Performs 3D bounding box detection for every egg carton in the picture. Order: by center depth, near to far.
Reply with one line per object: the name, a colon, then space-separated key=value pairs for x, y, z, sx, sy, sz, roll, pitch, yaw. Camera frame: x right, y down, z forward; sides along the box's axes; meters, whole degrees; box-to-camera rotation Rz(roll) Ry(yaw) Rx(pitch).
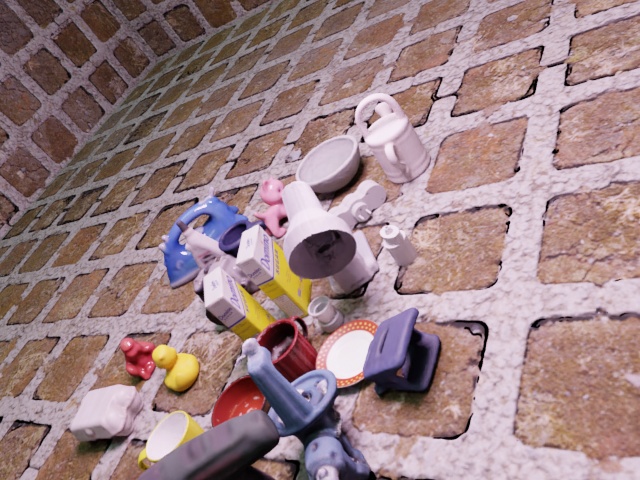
egg carton: x=-0.434 y=0.354 z=1.160 sx=0.150 sy=0.070 sz=0.107 roll=-19 pitch=38 yaw=27

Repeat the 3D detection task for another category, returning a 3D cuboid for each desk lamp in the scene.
desk lamp: x=0.009 y=0.004 z=1.027 sx=0.118 sy=0.214 sz=0.203 roll=-32 pitch=34 yaw=10

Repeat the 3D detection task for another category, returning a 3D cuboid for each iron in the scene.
iron: x=-0.309 y=-0.008 z=1.412 sx=0.258 sy=0.142 sz=0.118 roll=-43 pitch=33 yaw=-6

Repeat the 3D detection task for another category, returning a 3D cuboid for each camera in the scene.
camera: x=-0.212 y=0.109 z=1.215 sx=0.142 sy=0.101 sz=0.137 roll=-17 pitch=39 yaw=29

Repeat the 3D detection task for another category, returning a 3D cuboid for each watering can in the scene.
watering can: x=0.141 y=-0.223 z=1.193 sx=0.101 sy=0.195 sz=0.172 roll=-36 pitch=33 yaw=4

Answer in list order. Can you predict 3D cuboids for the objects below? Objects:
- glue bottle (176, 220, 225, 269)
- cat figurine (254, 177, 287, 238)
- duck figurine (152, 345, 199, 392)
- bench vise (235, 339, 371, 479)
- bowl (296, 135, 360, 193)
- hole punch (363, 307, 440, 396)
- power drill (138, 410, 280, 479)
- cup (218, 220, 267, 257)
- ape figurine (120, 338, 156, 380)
glue bottle: x=-0.272 y=0.016 z=1.318 sx=0.078 sy=0.174 sz=0.037 roll=-30 pitch=34 yaw=12
cat figurine: x=-0.113 y=-0.087 z=1.341 sx=0.067 sy=0.118 sz=0.128 roll=-2 pitch=47 yaw=42
duck figurine: x=-0.295 y=0.247 z=1.141 sx=0.077 sy=0.086 sz=0.104 roll=-44 pitch=33 yaw=-8
bench vise: x=-0.017 y=0.230 z=0.774 sx=0.121 sy=0.220 sz=0.206 roll=-45 pitch=34 yaw=-10
bowl: x=0.031 y=-0.164 z=1.338 sx=0.167 sy=0.075 sz=0.167 roll=-25 pitch=35 yaw=20
hole punch: x=0.110 y=0.164 z=0.850 sx=0.100 sy=0.091 sz=0.109 roll=-9 pitch=43 yaw=37
power drill: x=-0.129 y=0.337 z=0.762 sx=0.229 sy=0.209 sz=0.075 roll=-40 pitch=33 yaw=-2
cup: x=-0.155 y=0.010 z=1.286 sx=0.117 sy=0.095 sz=0.091 roll=-29 pitch=34 yaw=14
ape figurine: x=-0.393 y=0.246 z=1.231 sx=0.078 sy=0.092 sz=0.076 roll=-40 pitch=33 yaw=-3
